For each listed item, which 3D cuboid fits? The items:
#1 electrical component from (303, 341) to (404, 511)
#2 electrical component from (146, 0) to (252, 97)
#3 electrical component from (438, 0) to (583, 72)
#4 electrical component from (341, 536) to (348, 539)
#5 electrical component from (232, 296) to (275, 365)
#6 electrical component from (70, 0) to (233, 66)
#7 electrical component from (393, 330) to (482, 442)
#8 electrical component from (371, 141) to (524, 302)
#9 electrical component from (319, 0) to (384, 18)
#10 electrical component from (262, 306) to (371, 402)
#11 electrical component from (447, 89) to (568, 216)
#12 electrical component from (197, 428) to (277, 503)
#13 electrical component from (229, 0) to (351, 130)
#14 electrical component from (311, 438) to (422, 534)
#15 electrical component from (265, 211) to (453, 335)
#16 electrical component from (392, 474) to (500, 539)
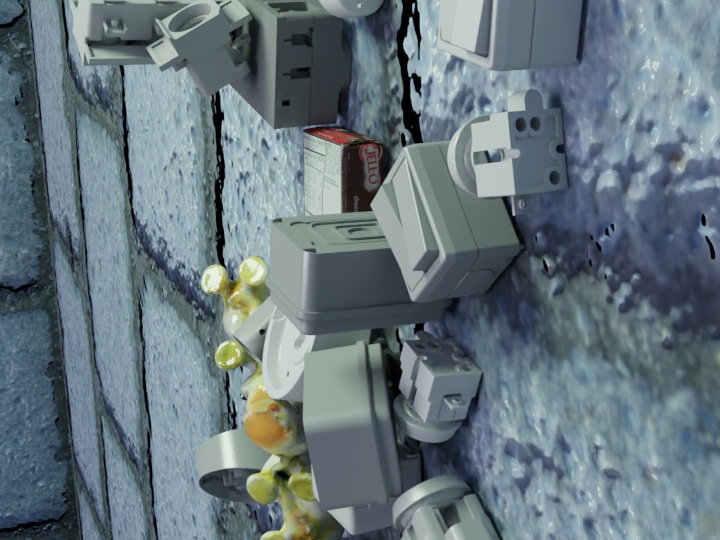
[{"bbox_3d":[-0.005,0.108,0.763,0.113,0.057,0.078,-96,-4,-67],"label":"electrical component"},{"bbox_3d":[-0.120,-0.174,0.839,0.042,0.081,0.063,54,174,51],"label":"electrical component"},{"bbox_3d":[0.076,-0.156,0.556,0.062,0.061,0.096,-138,45,-57],"label":"electrical component"},{"bbox_3d":[-0.010,0.304,0.919,0.150,0.062,0.089,-156,61,-64],"label":"electrical component"},{"bbox_3d":[-0.060,0.056,0.949,0.079,0.077,0.044,51,167,-31],"label":"electrical component"},{"bbox_3d":[-0.165,-0.205,0.872,0.063,0.121,0.078,110,145,-45],"label":"electrical component"},{"bbox_3d":[0.049,0.082,0.723,0.066,0.048,0.055,50,134,52],"label":"electrical component"},{"bbox_3d":[0.048,-0.036,0.664,0.061,0.061,0.096,122,135,-57],"label":"electrical component"},{"bbox_3d":[-0.012,-0.202,0.777,0.078,0.040,0.040,-156,61,-64],"label":"electrical component"},{"bbox_3d":[-0.030,0.058,0.870,0.108,0.060,0.108,-46,35,47],"label":"electrical component"},{"bbox_3d":[0.081,-0.064,0.597,0.055,0.048,0.066,2,99,60],"label":"electrical component"},{"bbox_3d":[-0.117,0.203,1.101,0.099,0.099,0.064,116,146,-53],"label":"electrical component"},{"bbox_3d":[-0.065,-0.184,0.883,0.150,0.062,0.089,-132,40,-54],"label":"electrical component"},{"bbox_3d":[0.007,0.165,0.830,0.096,0.062,0.061,-155,60,-64],"label":"electrical component"},{"bbox_3d":[0.000,0.000,0.724,0.078,0.113,0.057,-140,49,-58],"label":"electrical component"},{"bbox_3d":[0.056,0.175,0.722,0.057,0.058,0.078,64,152,31],"label":"electrical component"}]
